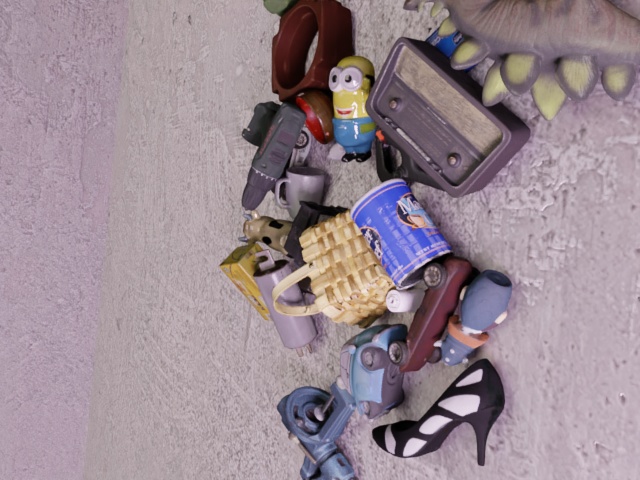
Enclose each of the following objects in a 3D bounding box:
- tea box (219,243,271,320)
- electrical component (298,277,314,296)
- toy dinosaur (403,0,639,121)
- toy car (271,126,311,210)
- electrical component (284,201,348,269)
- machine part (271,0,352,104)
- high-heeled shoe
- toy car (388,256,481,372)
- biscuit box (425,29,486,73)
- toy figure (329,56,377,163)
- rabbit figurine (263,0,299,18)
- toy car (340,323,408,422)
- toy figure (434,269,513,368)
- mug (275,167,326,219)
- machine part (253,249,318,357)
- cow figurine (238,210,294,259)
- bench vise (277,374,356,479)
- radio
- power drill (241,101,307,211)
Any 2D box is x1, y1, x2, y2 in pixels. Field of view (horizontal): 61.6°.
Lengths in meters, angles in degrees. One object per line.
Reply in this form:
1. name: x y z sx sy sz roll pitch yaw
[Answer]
1. tea box: -0.126 0.093 1.157 0.098 0.068 0.169 -9 123 53
2. electrical component: -0.015 0.088 1.108 0.102 0.045 0.078 -1 56 52
3. toy dinosaur: 0.285 -0.247 0.638 0.472 0.105 0.198 25 94 37
4. toy car: -0.063 -0.167 1.198 0.074 0.056 0.201 28 107 60
5. electrical component: -0.002 -0.003 1.036 0.058 0.115 0.134 43 118 51
6. machine part: -0.019 -0.395 1.140 0.201 0.087 0.201 -12 77 54
7. high-heeled shoe: 0.162 0.248 0.802 0.249 0.086 0.145 -12 73 49
8. toy car: 0.167 0.112 0.804 0.053 0.089 0.202 46 123 45
9. biscuit box: 0.178 -0.273 0.863 0.202 0.059 0.063 -36 57 47
10. toy figure: 0.061 -0.231 0.953 0.089 0.082 0.179 -67 -28 -60
11. rabbit figurine: -0.040 -0.581 1.200 0.170 0.121 0.159 -33 51 27
12. toy car: 0.084 0.206 0.884 0.103 0.109 0.161 16 107 42
13. toy figure: 0.218 0.115 0.759 0.064 0.058 0.154 59 136 49
14. mug: -0.042 -0.092 1.120 0.081 0.109 0.107 26 121 47
15. machine part: -0.068 0.129 1.082 0.079 0.079 0.243 1 116 55
16. cow figurine: -0.090 -0.009 1.152 0.195 0.127 0.085 21 100 52
17. bench vise: 0.013 0.340 0.970 0.224 0.129 0.240 56 133 39
18. radio: 0.176 -0.178 0.786 0.230 0.073 0.131 51 131 24
19. power drill: -0.117 -0.196 1.133 0.232 0.086 0.207 -58 22 21
